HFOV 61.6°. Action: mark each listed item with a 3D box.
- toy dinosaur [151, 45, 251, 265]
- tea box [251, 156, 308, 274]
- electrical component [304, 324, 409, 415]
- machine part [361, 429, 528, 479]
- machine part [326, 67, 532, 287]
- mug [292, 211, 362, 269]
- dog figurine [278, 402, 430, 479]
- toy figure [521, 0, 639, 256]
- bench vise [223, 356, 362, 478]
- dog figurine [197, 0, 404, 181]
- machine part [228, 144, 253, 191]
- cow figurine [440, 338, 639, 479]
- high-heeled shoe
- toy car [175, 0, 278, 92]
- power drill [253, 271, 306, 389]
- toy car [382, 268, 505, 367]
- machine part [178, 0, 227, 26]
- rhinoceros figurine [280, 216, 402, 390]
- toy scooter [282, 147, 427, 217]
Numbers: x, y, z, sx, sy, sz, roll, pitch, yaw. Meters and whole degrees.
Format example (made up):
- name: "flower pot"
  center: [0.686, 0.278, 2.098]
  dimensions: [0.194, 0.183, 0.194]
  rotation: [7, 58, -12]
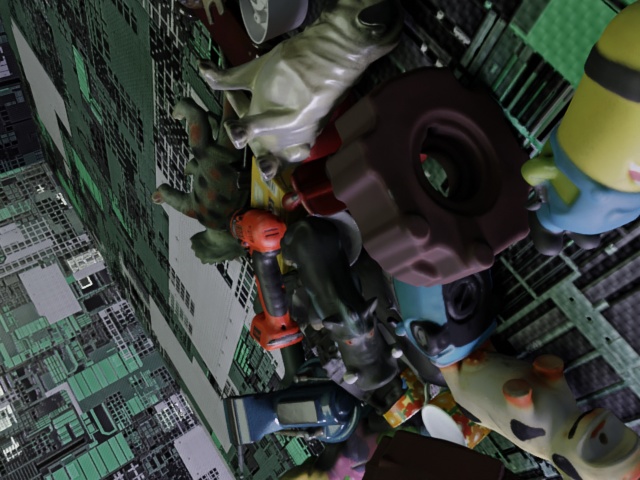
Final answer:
- name: "toy dinosaur"
  center: [-0.155, -0.101, 0.870]
  dimensions: [0.192, 0.131, 0.404]
  rotation: [38, 139, 9]
- name: "tea box"
  center: [-0.049, -0.042, 0.780]
  dimensions: [0.098, 0.068, 0.169]
  rotation: [51, 151, 28]
- name: "electrical component"
  center: [0.042, 0.146, 0.695]
  dimensions: [0.114, 0.058, 0.134]
  rotation: [44, -175, -20]
- name: "machine part"
  center: [0.164, 0.324, 0.649]
  dimensions: [0.202, 0.087, 0.200]
  rotation: [5, 136, 38]
- name: "machine part"
  center: [0.094, -0.054, 0.429]
  dimensions: [0.179, 0.179, 0.056]
  rotation: [61, 149, 3]
- name: "mug"
  center: [-0.001, -0.002, 0.708]
  dimensions: [0.107, 0.081, 0.109]
  rotation: [-33, 41, 63]
- name: "dog figurine"
  center: [0.045, 0.331, 0.792]
  dimensions: [0.108, 0.219, 0.191]
  rotation: [58, 153, 2]
- name: "toy figure"
  center: [0.190, -0.065, 0.350]
  dimensions: [0.089, 0.082, 0.180]
  rotation: [48, 151, 22]
- name: "bench vise"
  center: [-0.014, 0.237, 0.786]
  dimensions: [0.224, 0.240, 0.129]
  rotation: [-32, 71, 35]
- name: "dog figurine"
  center: [0.001, -0.154, 0.539]
  dimensions: [0.121, 0.191, 0.172]
  rotation: [64, -175, 7]
- name: "machine part"
  center: [-0.088, -0.132, 0.773]
  dimensions: [0.039, 0.084, 0.138]
  rotation: [-115, 29, -52]
- name: "cow figurine"
  center: [0.209, 0.173, 0.516]
  dimensions: [0.195, 0.085, 0.127]
  rotation: [15, 133, 60]
- name: "high-heeled shoe"
  center: [0.094, 0.093, 0.694]
  dimensions: [0.145, 0.086, 0.249]
  rotation: [39, -174, -28]
- name: "toy car"
  center: [-0.121, -0.286, 0.706]
  dimensions: [0.202, 0.053, 0.089]
  rotation: [53, 130, 14]
- name: "power drill"
  center: [-0.048, 0.159, 0.920]
  dimensions: [0.232, 0.086, 0.207]
  rotation: [-16, 94, 65]
- name: "toy car"
  center: [0.110, 0.037, 0.542]
  dimensions: [0.103, 0.109, 0.161]
  rotation: [10, 122, 56]
- name: "machine part"
  center: [-0.156, -0.370, 0.634]
  dimensions: [0.079, 0.079, 0.243]
  rotation: [-26, 81, 62]
- name: "rhinoceros figurine"
  center: [0.024, 0.063, 0.566]
  dimensions: [0.190, 0.073, 0.112]
  rotation: [65, 167, 3]
- name: "toy scooter"
  center: [0.032, -0.075, 0.546]
  dimensions: [0.075, 0.135, 0.184]
  rotation: [62, 151, 5]
